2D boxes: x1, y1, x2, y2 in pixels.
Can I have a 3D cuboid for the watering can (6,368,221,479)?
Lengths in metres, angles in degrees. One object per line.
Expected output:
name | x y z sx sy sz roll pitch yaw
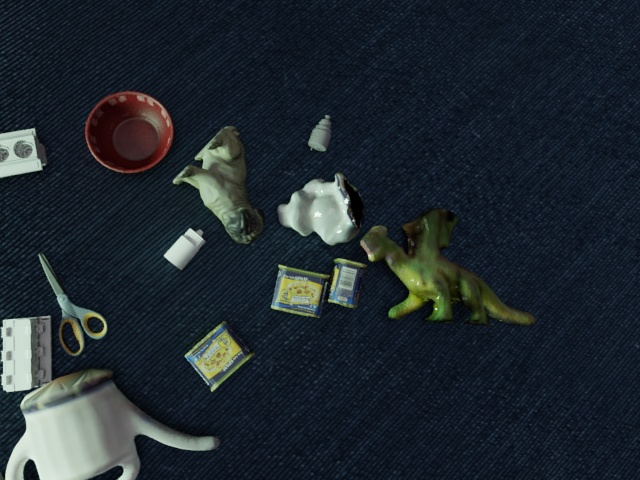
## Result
watering can | -0.367 0.329 0.893 0.349 0.103 0.225 -18 88 -11

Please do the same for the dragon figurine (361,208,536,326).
dragon figurine | 0.258 0.050 1.035 0.410 0.121 0.246 6 75 -23

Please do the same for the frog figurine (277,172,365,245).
frog figurine | 0.003 -0.051 1.020 0.158 0.124 0.137 -21 96 25
